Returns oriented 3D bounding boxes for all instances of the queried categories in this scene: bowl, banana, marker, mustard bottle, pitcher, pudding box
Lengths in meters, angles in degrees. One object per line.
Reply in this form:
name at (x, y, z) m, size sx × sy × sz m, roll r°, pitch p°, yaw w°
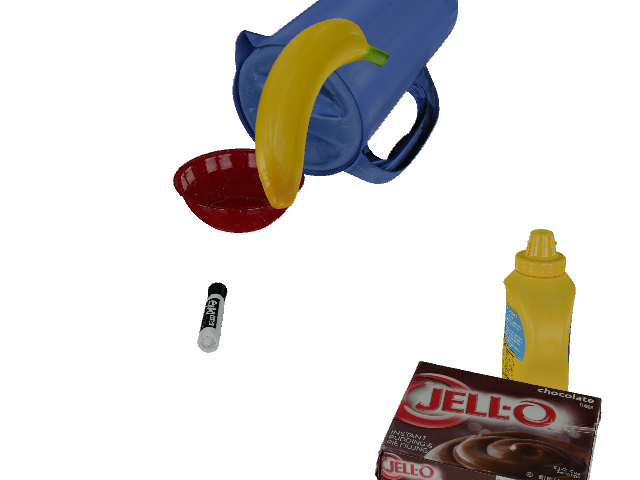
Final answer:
bowl at (-0.101, -0.055, 1.323) m, size 0.162 × 0.055 × 0.162 m, roll 0°, pitch 31°, yaw 0°
banana at (-0.007, -0.106, 0.763) m, size 0.069 × 0.197 × 0.037 m, roll 39°, pitch -40°, yaw -8°
marker at (-0.099, 0.069, 0.988) m, size 0.020 × 0.020 × 0.121 m, roll 0°, pitch 21°, yaw -1°
mustard bottle at (0.181, 0.084, 0.897) m, size 0.058 × 0.192 × 0.096 m, roll 0°, pitch 17°, yaw 1°
pitcher at (0.042, -0.170, 1.003) m, size 0.145 × 0.149 × 0.242 m, roll 12°, pitch 42°, yaw 30°
pudding box at (0.097, 0.116, 0.606) m, size 0.113 × 0.039 × 0.090 m, roll 12°, pitch 31°, yaw 15°
